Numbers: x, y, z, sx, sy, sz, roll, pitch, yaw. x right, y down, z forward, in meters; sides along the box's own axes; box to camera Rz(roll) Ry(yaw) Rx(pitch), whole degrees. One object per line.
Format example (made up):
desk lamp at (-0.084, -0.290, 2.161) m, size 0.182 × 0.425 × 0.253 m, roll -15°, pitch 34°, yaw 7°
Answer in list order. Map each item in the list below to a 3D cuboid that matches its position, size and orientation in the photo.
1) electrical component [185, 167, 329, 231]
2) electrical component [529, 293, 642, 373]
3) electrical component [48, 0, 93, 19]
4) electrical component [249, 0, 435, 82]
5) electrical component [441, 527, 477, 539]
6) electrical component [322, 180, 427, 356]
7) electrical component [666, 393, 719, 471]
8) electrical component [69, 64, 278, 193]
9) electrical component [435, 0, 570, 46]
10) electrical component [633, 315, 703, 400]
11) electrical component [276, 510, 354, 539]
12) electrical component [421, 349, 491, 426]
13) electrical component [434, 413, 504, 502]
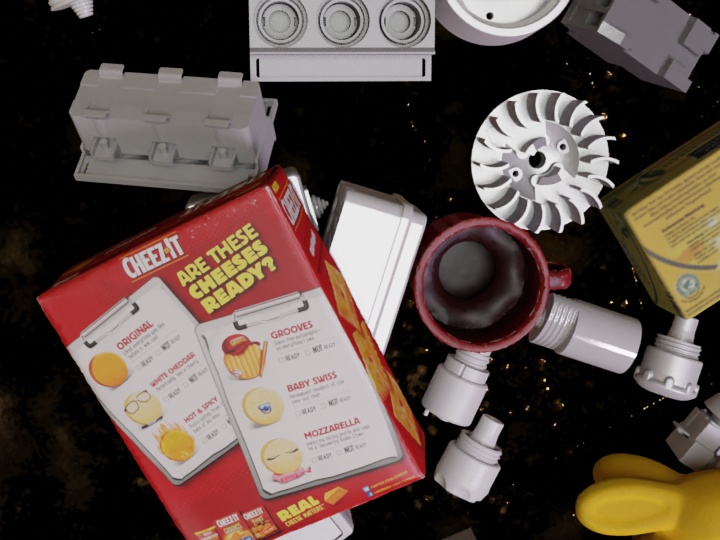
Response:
electrical component at (-0.068, -0.032, 0.750) m, size 0.096 × 0.061 × 0.061 m, roll -17°, pitch 102°, yaw -2°
electrical component at (0.161, 0.044, 0.796) m, size 0.081 × 0.043 × 0.043 m, roll 18°, pitch 98°, yaw -8°
electrical component at (-0.196, -0.208, 0.714) m, size 0.043 × 0.043 × 0.081 m, roll -19°, pitch 102°, yaw -2°
electrical component at (-0.014, -0.168, 0.729) m, size 0.121 × 0.063 × 0.078 m, roll -1°, pitch 101°, yaw -5°
electrical component at (0.033, 0.264, 0.800) m, size 0.150 × 0.089 × 0.061 m, roll -22°, pitch 102°, yaw -1°
electrical component at (0.000, 0.000, 0.754) m, size 0.057 × 0.078 × 0.113 m, roll 16°, pitch 99°, yaw -8°
electrical component at (0.273, 0.128, 0.822) m, size 0.066 × 0.048 × 0.055 m, roll 33°, pitch 103°, yaw -10°
electrical component at (-0.123, -0.095, 0.710) m, size 0.121 × 0.063 × 0.078 m, roll 5°, pitch 58°, yaw 9°
electrical component at (0.098, -0.209, 0.734) m, size 0.108 × 0.060 × 0.108 m, roll -1°, pitch 100°, yaw -5°
electrical component at (0.236, 0.064, 0.807) m, size 0.048 × 0.048 × 0.062 m, roll 17°, pitch 92°, yaw -9°
electrical component at (-0.049, 0.180, 0.791) m, size 0.096 × 0.061 × 0.061 m, roll -36°, pitch 102°, yaw 2°
electrical component at (0.076, 0.078, 0.795) m, size 0.040 × 0.040 × 0.078 m, roll 23°, pitch 97°, yaw -9°
electrical component at (0.086, 0.139, 0.806) m, size 0.043 × 0.043 × 0.062 m, roll 26°, pitch 95°, yaw -10°
